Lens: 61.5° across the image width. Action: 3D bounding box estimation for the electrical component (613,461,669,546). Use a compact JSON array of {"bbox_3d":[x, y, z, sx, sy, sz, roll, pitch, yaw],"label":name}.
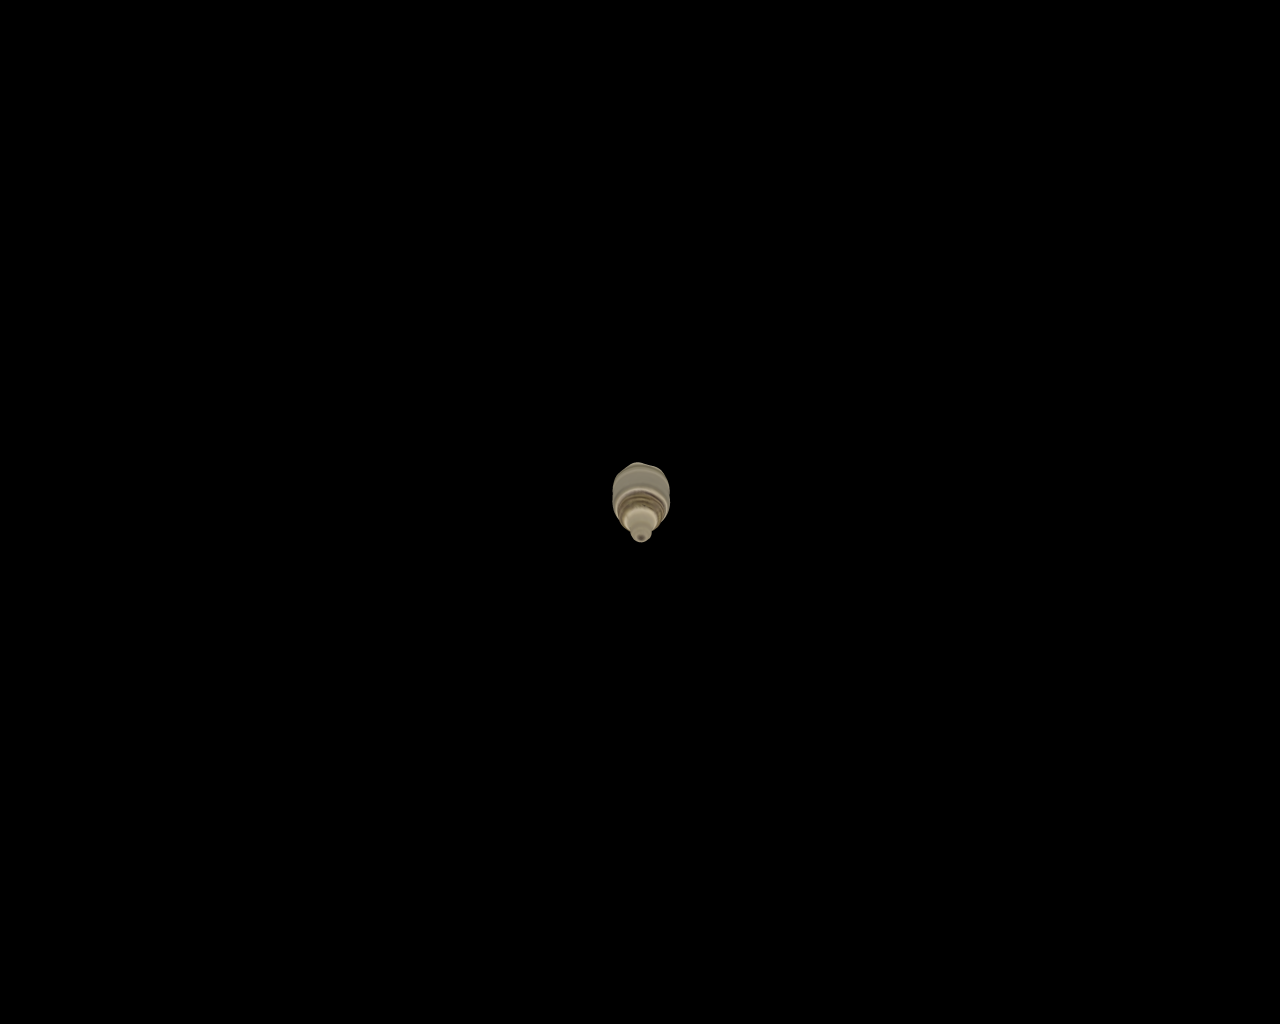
[{"bbox_3d":[0.001,-0.003,0.650,0.035,0.035,0.061,0,36,0],"label":"electrical component"}]
